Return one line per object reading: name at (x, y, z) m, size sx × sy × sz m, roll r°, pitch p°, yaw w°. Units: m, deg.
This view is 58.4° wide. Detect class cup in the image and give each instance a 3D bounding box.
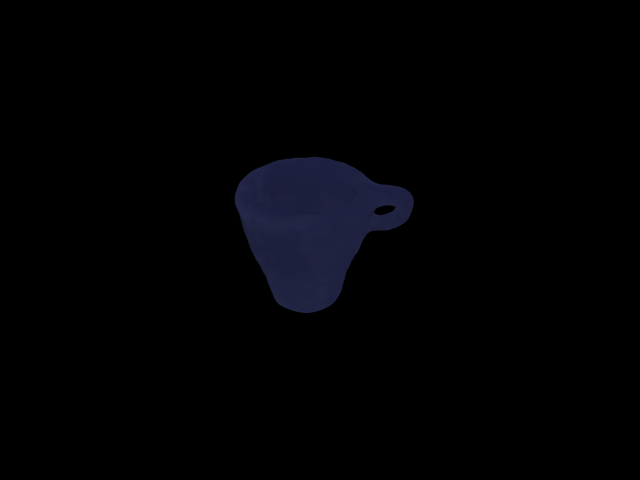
cup at (0.004, 0.001, 0.400) m, size 0.118 × 0.095 × 0.091 m, roll -2°, pitch 36°, yaw -2°
